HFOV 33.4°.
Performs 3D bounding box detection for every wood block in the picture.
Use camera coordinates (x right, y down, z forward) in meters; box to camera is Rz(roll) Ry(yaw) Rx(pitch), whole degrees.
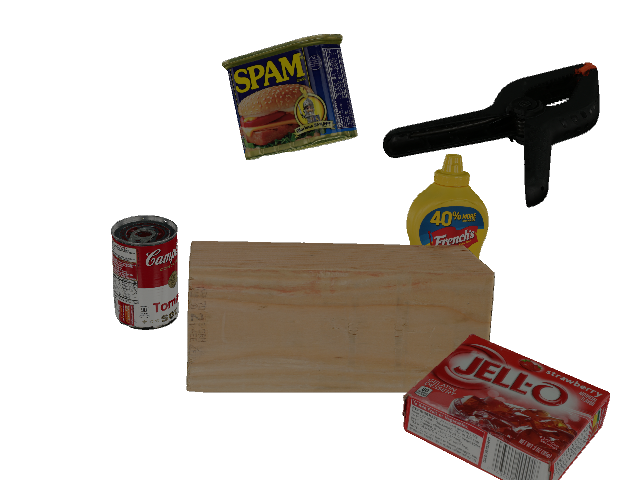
[{"bbox_3d":[0.009,0.054,0.761,0.206,0.090,0.091,1,11,-6],"label":"wood block"}]

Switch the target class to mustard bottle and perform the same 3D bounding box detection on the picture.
[{"bbox_3d":[0.148,-0.006,1.252,0.096,0.192,0.058,0,15,-12],"label":"mustard bottle"}]

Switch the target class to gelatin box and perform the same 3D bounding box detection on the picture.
[{"bbox_3d":[0.101,0.092,0.582,0.089,0.030,0.073,23,36,30],"label":"gelatin box"}]

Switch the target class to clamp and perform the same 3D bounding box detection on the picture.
[{"bbox_3d":[0.182,-0.098,0.921,0.209,0.036,0.165,-28,39,-26],"label":"clamp"}]

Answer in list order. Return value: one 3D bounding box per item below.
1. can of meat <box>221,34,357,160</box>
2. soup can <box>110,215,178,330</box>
[{"bbox_3d":[-0.024,-0.116,0.879,0.102,0.084,0.057,-10,4,32],"label":"can of meat"},{"bbox_3d":[-0.183,0.034,1.115,0.068,0.102,0.068,2,25,-1],"label":"soup can"}]
